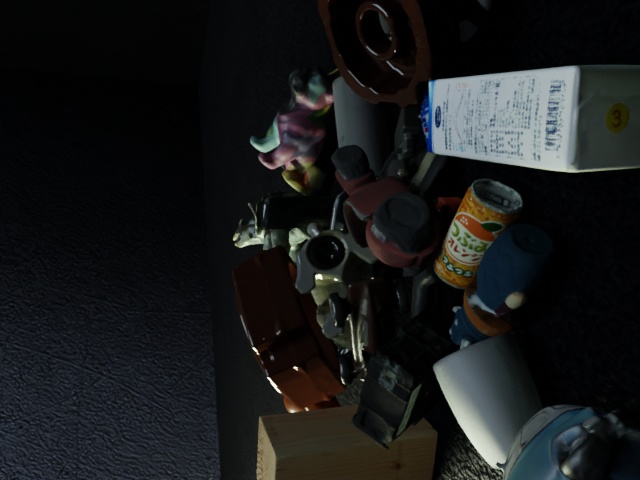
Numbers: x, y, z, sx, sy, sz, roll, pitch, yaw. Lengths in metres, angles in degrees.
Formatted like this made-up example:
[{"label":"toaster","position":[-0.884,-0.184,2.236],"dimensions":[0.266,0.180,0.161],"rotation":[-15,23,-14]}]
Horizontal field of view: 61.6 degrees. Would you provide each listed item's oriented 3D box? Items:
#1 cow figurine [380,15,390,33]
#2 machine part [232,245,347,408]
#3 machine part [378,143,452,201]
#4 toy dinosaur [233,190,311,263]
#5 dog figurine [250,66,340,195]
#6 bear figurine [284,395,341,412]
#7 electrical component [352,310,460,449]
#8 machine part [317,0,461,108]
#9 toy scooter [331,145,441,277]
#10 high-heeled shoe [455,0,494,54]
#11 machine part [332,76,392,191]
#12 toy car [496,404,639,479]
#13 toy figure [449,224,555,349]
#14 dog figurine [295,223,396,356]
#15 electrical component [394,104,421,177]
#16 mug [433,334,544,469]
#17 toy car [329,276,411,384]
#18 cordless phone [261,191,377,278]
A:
[{"label":"cow figurine","position":[0.078,-0.294,0.734],"dimensions":[0.127,0.085,0.195],"rotation":[130,135,-53]},{"label":"machine part","position":[-0.045,0.126,0.780],"dimensions":[0.201,0.087,0.201],"rotation":[64,-177,-51]},{"label":"machine part","position":[0.116,-0.083,0.668],"dimensions":[0.084,0.039,0.139],"rotation":[-67,16,0]},{"label":"toy dinosaur","position":[-0.060,-0.035,1.104],"dimensions":[0.405,0.131,0.192],"rotation":[155,114,-63]},{"label":"dog figurine","position":[-0.012,-0.208,0.985],"dimensions":[0.219,0.191,0.109],"rotation":[-44,34,16]},{"label":"bear figurine","position":[0.036,0.274,0.844],"dimensions":[0.196,0.120,0.132],"rotation":[28,75,41]},{"label":"electrical component","position":[0.103,0.147,0.594],"dimensions":[0.058,0.134,0.114],"rotation":[34,126,29]},{"label":"machine part","position":[0.072,-0.229,0.578],"dimensions":[0.179,0.056,0.179],"rotation":[44,157,25]},{"label":"toy scooter","position":[0.075,-0.018,0.629],"dimensions":[0.184,0.075,0.135],"rotation":[53,165,40]},{"label":"high-heeled shoe","position":[0.108,-0.282,0.539],"dimensions":[0.086,0.145,0.248],"rotation":[-89,18,-46]},{"label":"machine part","position":[0.062,-0.155,0.786],"dimensions":[0.079,0.079,0.243],"rotation":[139,129,-66]},{"label":"toy car","position":[0.185,0.179,0.400],"dimensions":[0.103,0.109,0.161],"rotation":[-91,16,-69]},{"label":"toy figure","position":[0.168,0.053,0.509],"dimensions":[0.064,0.058,0.154],"rotation":[-49,-19,-42]},{"label":"dog figurine","position":[0.026,0.075,0.776],"dimensions":[0.190,0.121,0.172],"rotation":[94,164,-73]},{"label":"electrical component","position":[0.102,-0.125,0.632],"dimensions":[0.063,0.021,0.094],"rotation":[97,178,-60]},{"label":"mug","position":[0.158,0.157,0.506],"dimensions":[0.109,0.081,0.107],"rotation":[-56,47,50]},{"label":"toy car","position":[0.062,0.115,0.632],"dimensions":[0.201,0.089,0.053],"rotation":[82,178,-49]},{"label":"cordless phone","position":[-0.002,-0.002,0.813],"dimensions":[0.089,0.184,0.146],"rotation":[-135,48,-59]}]
